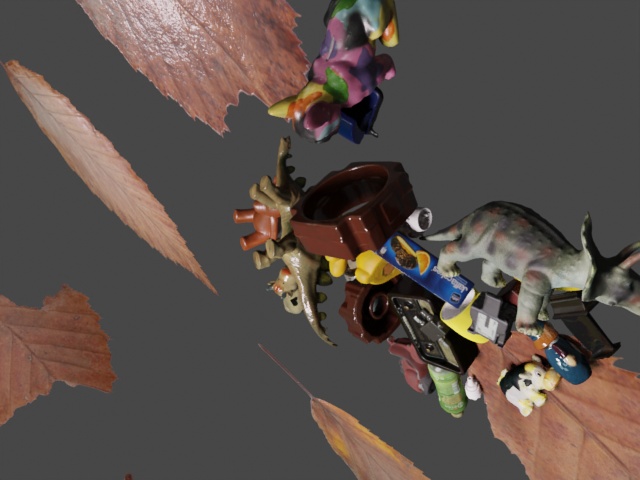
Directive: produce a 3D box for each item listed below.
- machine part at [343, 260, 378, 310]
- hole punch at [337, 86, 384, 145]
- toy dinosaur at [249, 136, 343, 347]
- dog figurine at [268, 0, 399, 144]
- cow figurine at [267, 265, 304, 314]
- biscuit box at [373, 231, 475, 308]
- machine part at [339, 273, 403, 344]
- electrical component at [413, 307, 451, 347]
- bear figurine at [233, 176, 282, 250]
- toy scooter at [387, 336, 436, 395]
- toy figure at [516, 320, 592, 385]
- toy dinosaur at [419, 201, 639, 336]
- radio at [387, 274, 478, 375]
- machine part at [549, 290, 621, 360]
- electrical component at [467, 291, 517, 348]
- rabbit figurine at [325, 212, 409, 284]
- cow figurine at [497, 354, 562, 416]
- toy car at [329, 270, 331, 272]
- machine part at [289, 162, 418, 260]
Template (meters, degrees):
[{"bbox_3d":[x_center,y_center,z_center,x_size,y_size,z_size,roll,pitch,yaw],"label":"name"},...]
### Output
[{"bbox_3d":[0.118,0.125,1.281,0.079,0.079,0.243,12,136,47],"label":"machine part"},{"bbox_3d":[0.036,-0.226,0.940,0.142,0.092,0.115,37,154,12],"label":"hole punch"},{"bbox_3d":[-0.040,0.008,1.174,0.105,0.198,0.471,-4,90,60],"label":"toy dinosaur"},{"bbox_3d":[0.018,-0.250,0.794,0.109,0.219,0.191,27,147,26],"label":"dog figurine"},{"bbox_3d":[-0.080,0.140,1.517,0.086,0.127,0.194,28,149,26],"label":"cow figurine"},{"bbox_3d":[0.195,0.051,1.029,0.202,0.063,0.059,33,-177,-11],"label":"biscuit box"},{"bbox_3d":[0.123,0.142,1.202,0.056,0.179,0.179,17,140,49],"label":"machine part"},{"bbox_3d":[0.234,0.179,1.092,0.094,0.021,0.063,43,151,7],"label":"electrical component"},{"bbox_3d":[-0.141,-0.067,1.339,0.195,0.132,0.120,115,140,-67],"label":"bear figurine"},{"bbox_3d":[0.231,0.303,1.355,0.135,0.075,0.183,22,139,37],"label":"toy scooter"},{"bbox_3d":[0.420,0.191,0.972,0.154,0.058,0.064,49,148,7],"label":"toy figure"},{"bbox_3d":[0.305,0.009,0.838,0.405,0.131,0.192,37,118,44],"label":"toy dinosaur"},{"bbox_3d":[0.247,0.182,1.178,0.131,0.073,0.229,6,131,50],"label":"radio"},{"bbox_3d":[0.443,0.140,0.898,0.139,0.039,0.084,52,146,-6],"label":"machine part"},{"bbox_3d":[0.304,0.127,0.943,0.075,0.048,0.119,24,138,34],"label":"electrical component"},{"bbox_3d":[0.086,0.015,1.136,0.173,0.162,0.121,50,170,33],"label":"rabbit figurine"},{"bbox_3d":[0.420,0.280,1.079,0.098,0.068,0.167,41,151,23],"label":"cow figurine"},{"bbox_3d":[-0.003,-0.004,1.306,0.202,0.053,0.089,55,156,-6],"label":"toy car"},{"bbox_3d":[0.062,-0.057,0.994,0.202,0.201,0.087,10,137,48],"label":"machine part"}]
